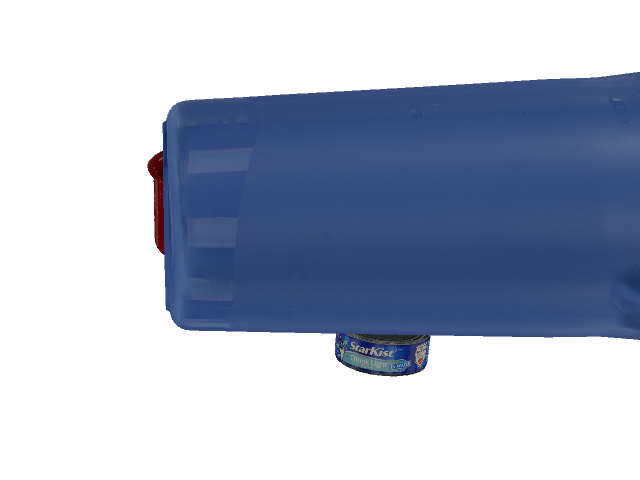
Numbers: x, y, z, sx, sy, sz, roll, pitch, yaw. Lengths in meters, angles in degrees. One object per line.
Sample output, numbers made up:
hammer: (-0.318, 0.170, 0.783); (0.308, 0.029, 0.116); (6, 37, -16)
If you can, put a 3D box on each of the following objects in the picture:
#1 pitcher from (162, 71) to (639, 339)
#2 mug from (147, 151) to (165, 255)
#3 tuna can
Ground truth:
pitcher: (0.046, -0.021, 0.523); (0.242, 0.145, 0.149); (-1, -6, -8)
mug: (-0.111, -0.026, 0.958); (0.093, 0.081, 0.117); (6, 29, 2)
tuna can: (0.056, 0.092, 0.960); (0.086, 0.034, 0.086); (5, 14, -1)
